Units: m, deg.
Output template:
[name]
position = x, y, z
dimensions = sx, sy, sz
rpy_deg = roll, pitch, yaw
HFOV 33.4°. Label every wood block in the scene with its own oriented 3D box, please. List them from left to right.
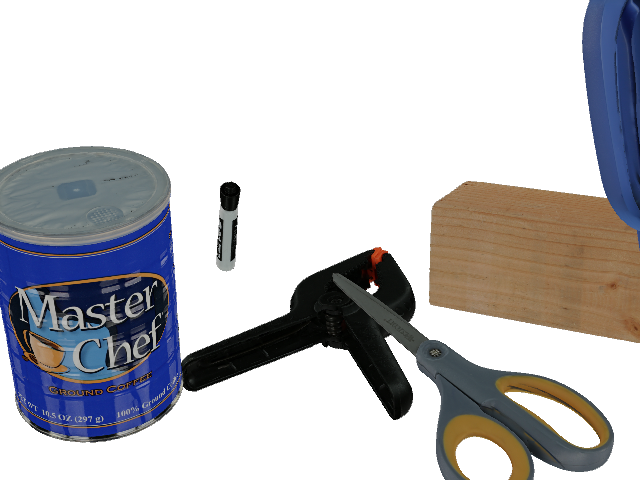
[wood block]
position = 0.201, 0.015, 0.868
dimensions = 0.206, 0.090, 0.090
rpy_deg = 9, 21, 27

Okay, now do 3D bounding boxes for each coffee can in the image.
[coffee can]
position = -0.134, 0.030, 0.619
dimensions = 0.103, 0.140, 0.103
rpy_deg = 0, 31, 0

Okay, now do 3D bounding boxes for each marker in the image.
[marker]
position = -0.088, -0.013, 1.010
dimensions = 0.020, 0.020, 0.121
rpy_deg = 0, -37, -8

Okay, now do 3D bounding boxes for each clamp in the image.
[clamp]
position = 0.002, 0.060, 0.775
dimensions = 0.165, 0.036, 0.209
rpy_deg = 2, 25, 16

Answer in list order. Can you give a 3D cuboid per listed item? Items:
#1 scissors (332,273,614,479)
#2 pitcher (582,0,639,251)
[scissors]
position = 0.056, 0.078, 0.572
dimensions = 0.202, 0.016, 0.096
rpy_deg = 24, 46, 33
[pitcher]
position = 0.224, -0.058, 0.594
dimensions = 0.149, 0.243, 0.145
rpy_deg = -6, 21, 12
